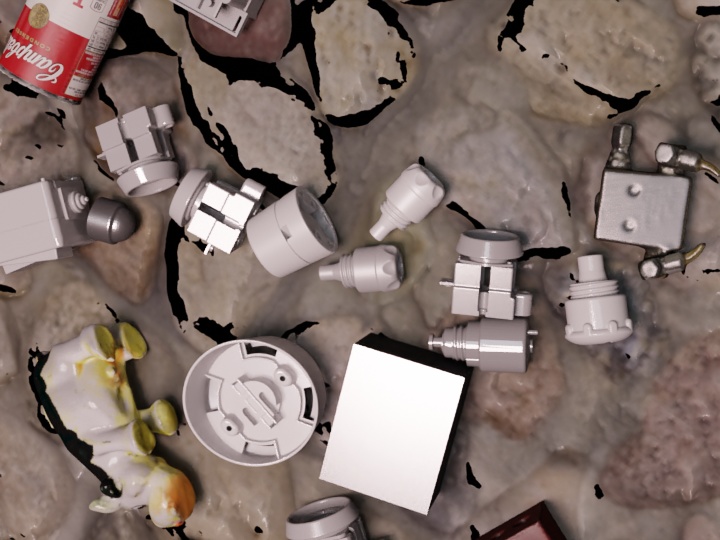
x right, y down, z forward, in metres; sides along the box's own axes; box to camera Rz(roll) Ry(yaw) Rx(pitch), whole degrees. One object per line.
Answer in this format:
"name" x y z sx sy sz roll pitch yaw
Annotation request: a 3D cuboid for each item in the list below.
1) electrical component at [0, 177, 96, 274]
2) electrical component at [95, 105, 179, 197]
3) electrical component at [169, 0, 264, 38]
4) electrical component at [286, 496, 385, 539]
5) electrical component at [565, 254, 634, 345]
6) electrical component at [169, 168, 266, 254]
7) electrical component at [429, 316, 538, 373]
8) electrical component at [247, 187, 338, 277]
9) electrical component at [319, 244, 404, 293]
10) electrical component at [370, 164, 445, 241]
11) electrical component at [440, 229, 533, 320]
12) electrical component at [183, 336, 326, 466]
"electrical component" -0.252 -0.035 0.839 0.096 0.062 0.061 -14 92 14
"electrical component" -0.167 -0.089 0.823 0.066 0.048 0.055 -20 83 14
"electrical component" -0.128 -0.235 0.789 0.121 0.063 0.078 30 102 9
"electrical component" -0.023 0.207 0.812 0.078 0.058 0.057 -16 95 14
"electrical component" 0.165 0.021 0.756 0.048 0.048 0.062 -7 87 14
"electrical component" -0.110 -0.046 0.814 0.055 0.048 0.066 28 101 1
"electrical component" 0.089 0.053 0.778 0.078 0.040 0.040 2 96 13
"electrical component" -0.051 -0.027 0.797 0.047 0.055 0.055 -29 89 18
"electrical component" 0.000 0.000 0.797 0.061 0.035 0.035 -5 95 17
"electrical component" 0.031 -0.046 0.785 0.035 0.035 0.061 45 106 5
"electrical component" 0.091 0.002 0.771 0.066 0.048 0.055 6 104 12
"electrical component" -0.076 0.097 0.809 0.099 0.064 0.099 1 96 13
